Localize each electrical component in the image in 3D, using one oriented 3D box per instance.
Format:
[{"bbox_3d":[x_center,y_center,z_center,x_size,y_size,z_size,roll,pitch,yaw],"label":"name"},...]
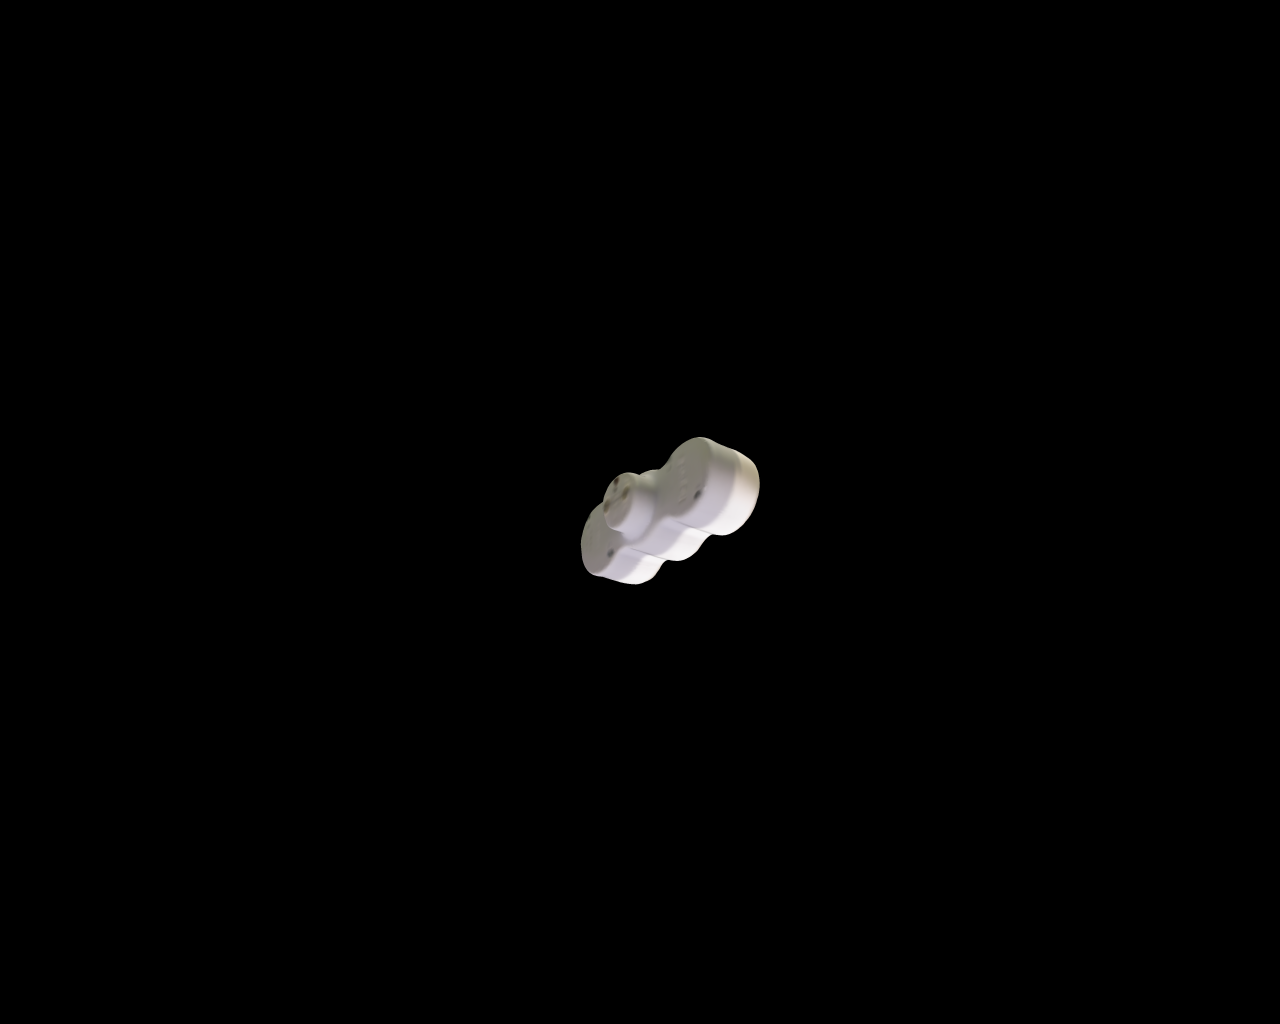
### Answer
[{"bbox_3d":[0.001,-0.003,0.650,0.074,0.052,0.138,19,-34,-31],"label":"electrical component"}]
